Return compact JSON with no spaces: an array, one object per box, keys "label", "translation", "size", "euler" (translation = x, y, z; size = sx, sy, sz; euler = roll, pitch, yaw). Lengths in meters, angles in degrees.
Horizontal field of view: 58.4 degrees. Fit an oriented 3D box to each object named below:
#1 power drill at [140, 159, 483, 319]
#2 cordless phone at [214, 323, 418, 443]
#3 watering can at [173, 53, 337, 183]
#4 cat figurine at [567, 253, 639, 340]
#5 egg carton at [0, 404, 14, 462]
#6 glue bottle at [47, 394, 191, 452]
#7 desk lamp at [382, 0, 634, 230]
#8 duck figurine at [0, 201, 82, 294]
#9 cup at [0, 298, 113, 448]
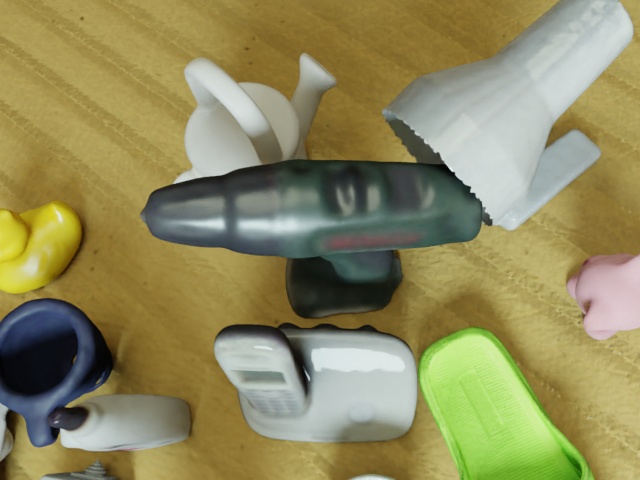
[{"label":"power drill","translation":[0.004,0.002,0.454],"size":[0.229,0.208,0.075],"euler":[-8,69,2]},{"label":"cordless phone","translation":[0.001,0.102,0.430],"size":[0.147,0.185,0.094],"euler":[-3,70,4]},{"label":"watering can","translation":[-0.061,-0.093,0.502],"size":[0.100,0.194,0.173],"euler":[24,74,13]},{"label":"cat figurine","translation":[0.259,0.038,0.466],"size":[0.128,0.118,0.067],"euler":[-16,69,0]},{"label":"egg carton","translation":[-0.321,0.175,0.495],"size":[0.107,0.069,0.150],"euler":[-2,70,5]},{"label":"glue bottle","translation":[-0.159,0.140,0.437],"size":[0.078,0.173,0.037],"euler":[-14,69,1]},{"label":"desk lamp","translation":[0.155,-0.092,0.471],"size":[0.203,0.214,0.117],"euler":[-38,71,-9]},{"label":"duck figurine","translation":[-0.288,-0.003,0.547],"size":[0.105,0.086,0.077],"euler":[-44,72,-11]},{"label":"cup","translation":[-0.219,0.117,0.493],"size":[0.091,0.095,0.117],"euler":[-11,69,1]}]
